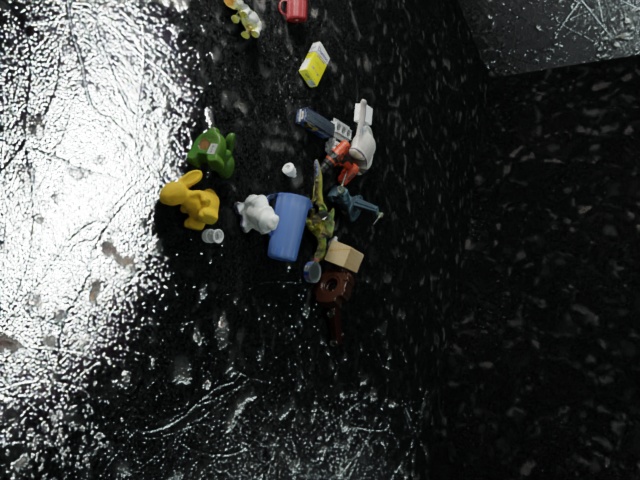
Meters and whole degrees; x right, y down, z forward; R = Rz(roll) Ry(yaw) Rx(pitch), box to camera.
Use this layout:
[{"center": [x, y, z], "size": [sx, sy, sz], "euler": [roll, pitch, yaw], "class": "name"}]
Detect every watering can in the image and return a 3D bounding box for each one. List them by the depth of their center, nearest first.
[{"center": [0.186, -0.443, 2.336], "size": [0.339, 0.104, 0.229], "euler": [74, 34, -46], "class": "watering can"}]

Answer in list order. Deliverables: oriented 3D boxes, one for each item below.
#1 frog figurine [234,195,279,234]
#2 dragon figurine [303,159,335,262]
[{"center": [-0.195, -0.087, 1.752], "size": [0.123, 0.159, 0.137], "euler": [-12, 100, -57], "class": "frog figurine"}, {"center": [0.006, -0.107, 2.127], "size": [0.241, 0.122, 0.413], "euler": [28, 68, -71], "class": "dragon figurine"}]
